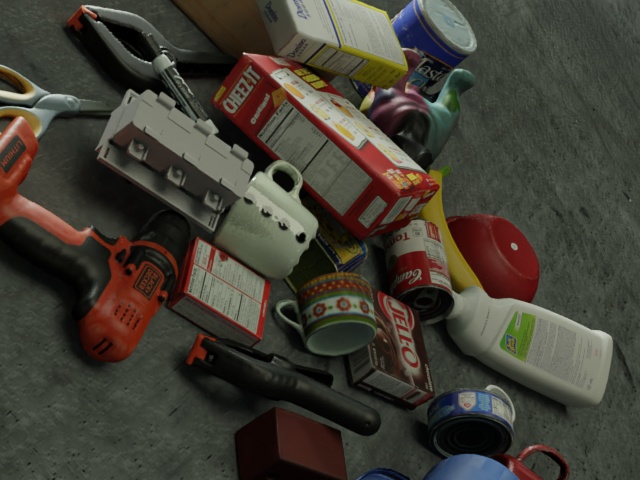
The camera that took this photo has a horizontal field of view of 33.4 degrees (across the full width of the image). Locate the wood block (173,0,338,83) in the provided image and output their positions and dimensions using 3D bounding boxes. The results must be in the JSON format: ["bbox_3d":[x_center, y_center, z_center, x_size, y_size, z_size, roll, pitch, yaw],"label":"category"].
[{"bbox_3d":[-0.067,-0.255,1.228,0.206,0.090,0.090,45,34,-10],"label":"wood block"}]

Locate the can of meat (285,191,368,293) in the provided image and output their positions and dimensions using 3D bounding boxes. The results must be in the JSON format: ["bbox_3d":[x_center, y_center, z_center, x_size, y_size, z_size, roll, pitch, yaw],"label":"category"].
[{"bbox_3d":[-0.007,0.001,1.082,0.102,0.058,0.083,53,31,3],"label":"can of meat"}]

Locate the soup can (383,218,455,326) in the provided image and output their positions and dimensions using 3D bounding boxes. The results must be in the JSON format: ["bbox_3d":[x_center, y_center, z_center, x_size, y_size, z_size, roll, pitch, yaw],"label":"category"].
[{"bbox_3d":[0.108,0.034,1.178,0.068,0.069,0.102,28,39,-32],"label":"soup can"}]

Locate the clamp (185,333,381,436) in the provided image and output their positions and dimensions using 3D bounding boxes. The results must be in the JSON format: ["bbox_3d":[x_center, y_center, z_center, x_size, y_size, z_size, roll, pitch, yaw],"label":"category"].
[{"bbox_3d":[-0.037,0.118,0.928,0.171,0.039,0.120,26,-5,-16],"label":"clamp"}]

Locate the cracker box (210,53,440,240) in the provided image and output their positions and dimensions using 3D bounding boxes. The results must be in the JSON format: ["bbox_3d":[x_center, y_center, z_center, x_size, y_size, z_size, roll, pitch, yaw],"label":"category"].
[{"bbox_3d":[0.009,-0.097,1.104,0.214,0.072,0.164,43,18,11],"label":"cracker box"}]

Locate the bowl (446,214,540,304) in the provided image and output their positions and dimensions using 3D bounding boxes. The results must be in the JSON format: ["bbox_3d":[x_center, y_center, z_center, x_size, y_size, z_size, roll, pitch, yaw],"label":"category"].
[{"bbox_3d":[0.226,0.024,1.344,0.162,0.055,0.162,32,37,-28],"label":"bowl"}]

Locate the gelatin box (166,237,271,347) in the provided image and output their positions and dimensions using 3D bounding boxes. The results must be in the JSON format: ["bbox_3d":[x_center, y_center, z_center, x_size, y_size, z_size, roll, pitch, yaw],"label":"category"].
[{"bbox_3d":[-0.090,0.049,0.959,0.089,0.030,0.073,33,37,-23],"label":"gelatin box"}]

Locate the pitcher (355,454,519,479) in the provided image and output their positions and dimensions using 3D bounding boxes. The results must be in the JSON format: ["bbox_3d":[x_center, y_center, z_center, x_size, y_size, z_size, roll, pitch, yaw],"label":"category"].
[{"bbox_3d":[0.090,0.265,0.881,0.242,0.145,0.149,-32,127,-61],"label":"pitcher"}]

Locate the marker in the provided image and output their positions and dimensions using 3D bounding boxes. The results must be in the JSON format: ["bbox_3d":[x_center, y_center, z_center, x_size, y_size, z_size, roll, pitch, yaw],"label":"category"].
[{"bbox_3d":[-0.141,-0.151,1.043,0.121,0.020,0.020,56,33,-4],"label":"marker"}]

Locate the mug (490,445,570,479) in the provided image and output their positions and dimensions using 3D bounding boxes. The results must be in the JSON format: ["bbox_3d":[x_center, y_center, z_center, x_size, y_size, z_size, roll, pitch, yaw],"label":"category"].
[{"bbox_3d":[0.195,0.253,1.037,0.081,0.117,0.093,37,-4,-12],"label":"mug"}]

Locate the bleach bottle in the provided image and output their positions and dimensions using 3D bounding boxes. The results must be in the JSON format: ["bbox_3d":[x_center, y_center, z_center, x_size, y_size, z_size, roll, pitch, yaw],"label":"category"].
[{"bbox_3d":[0.234,0.111,1.245,0.250,0.068,0.102,28,66,-29],"label":"bleach bottle"}]

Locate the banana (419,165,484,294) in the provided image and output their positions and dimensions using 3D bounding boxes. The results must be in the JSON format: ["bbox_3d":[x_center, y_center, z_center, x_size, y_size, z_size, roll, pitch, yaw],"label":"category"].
[{"bbox_3d":[0.149,-0.011,1.285,0.069,0.037,0.198,-2,62,-15],"label":"banana"}]

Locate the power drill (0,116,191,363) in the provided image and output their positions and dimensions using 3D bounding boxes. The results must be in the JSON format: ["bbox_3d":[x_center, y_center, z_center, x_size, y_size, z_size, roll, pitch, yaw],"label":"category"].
[{"bbox_3d":[-0.195,-0.012,0.865,0.187,0.057,0.184,41,31,-15],"label":"power drill"}]

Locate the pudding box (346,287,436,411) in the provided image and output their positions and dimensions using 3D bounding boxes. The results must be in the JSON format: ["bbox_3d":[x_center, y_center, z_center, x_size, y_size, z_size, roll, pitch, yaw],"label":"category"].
[{"bbox_3d":[0.067,0.107,1.083,0.089,0.039,0.113,27,40,-33],"label":"pudding box"}]

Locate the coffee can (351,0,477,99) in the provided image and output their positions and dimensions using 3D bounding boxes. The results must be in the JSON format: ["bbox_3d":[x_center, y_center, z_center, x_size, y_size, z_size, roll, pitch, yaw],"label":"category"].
[{"bbox_3d":[0.119,-0.243,1.394,0.102,0.141,0.103,31,38,-28],"label":"coffee can"}]

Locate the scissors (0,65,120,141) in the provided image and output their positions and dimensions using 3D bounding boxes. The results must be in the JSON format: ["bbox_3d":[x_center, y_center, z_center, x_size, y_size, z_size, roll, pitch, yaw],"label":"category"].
[{"bbox_3d":[-0.229,-0.106,0.955,0.201,0.016,0.096,15,49,-43],"label":"scissors"}]

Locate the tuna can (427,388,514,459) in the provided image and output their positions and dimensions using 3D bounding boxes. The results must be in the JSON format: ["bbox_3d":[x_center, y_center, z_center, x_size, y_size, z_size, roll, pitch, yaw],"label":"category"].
[{"bbox_3d":[0.150,0.187,1.064,0.086,0.086,0.033,34,38,-25],"label":"tuna can"}]

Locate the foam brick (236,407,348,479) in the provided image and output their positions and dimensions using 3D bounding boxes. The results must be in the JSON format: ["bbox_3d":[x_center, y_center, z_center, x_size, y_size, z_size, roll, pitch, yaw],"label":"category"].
[{"bbox_3d":[-0.023,0.181,0.889,0.078,0.053,0.051,26,40,-33],"label":"foam brick"}]

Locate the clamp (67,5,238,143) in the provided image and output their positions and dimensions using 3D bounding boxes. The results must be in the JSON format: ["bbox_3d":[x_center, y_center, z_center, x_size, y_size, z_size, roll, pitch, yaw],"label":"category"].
[{"bbox_3d":[-0.159,-0.164,1.077,0.209,0.036,0.164,25,43,-37],"label":"clamp"}]

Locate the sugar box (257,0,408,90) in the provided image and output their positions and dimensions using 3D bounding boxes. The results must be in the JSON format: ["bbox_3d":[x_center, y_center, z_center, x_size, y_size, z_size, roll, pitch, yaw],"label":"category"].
[{"bbox_3d":[0.014,-0.229,1.177,0.175,0.048,0.093,8,53,-41],"label":"sugar box"}]
